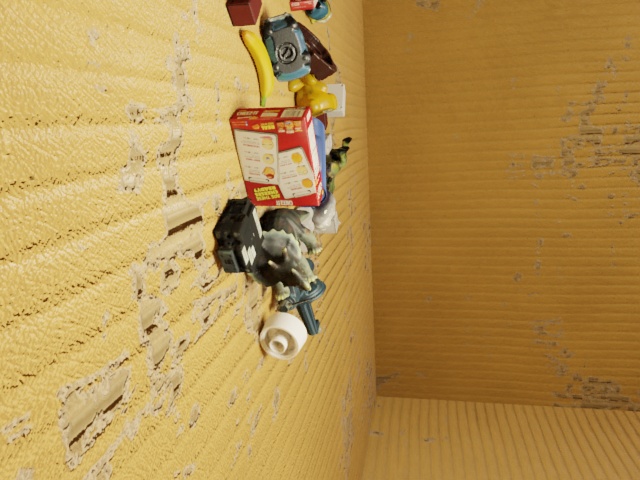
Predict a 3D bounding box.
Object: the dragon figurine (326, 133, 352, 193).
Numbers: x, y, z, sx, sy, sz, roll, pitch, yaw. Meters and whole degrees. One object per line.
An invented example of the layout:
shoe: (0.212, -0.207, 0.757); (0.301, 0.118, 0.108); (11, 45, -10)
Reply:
dragon figurine: (0.049, -0.251, 1.931); (0.420, 0.122, 0.237); (-72, 166, -54)

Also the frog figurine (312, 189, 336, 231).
frog figurine: (0.005, -0.084, 1.661); (0.141, 0.122, 0.156); (-105, 170, -46)
